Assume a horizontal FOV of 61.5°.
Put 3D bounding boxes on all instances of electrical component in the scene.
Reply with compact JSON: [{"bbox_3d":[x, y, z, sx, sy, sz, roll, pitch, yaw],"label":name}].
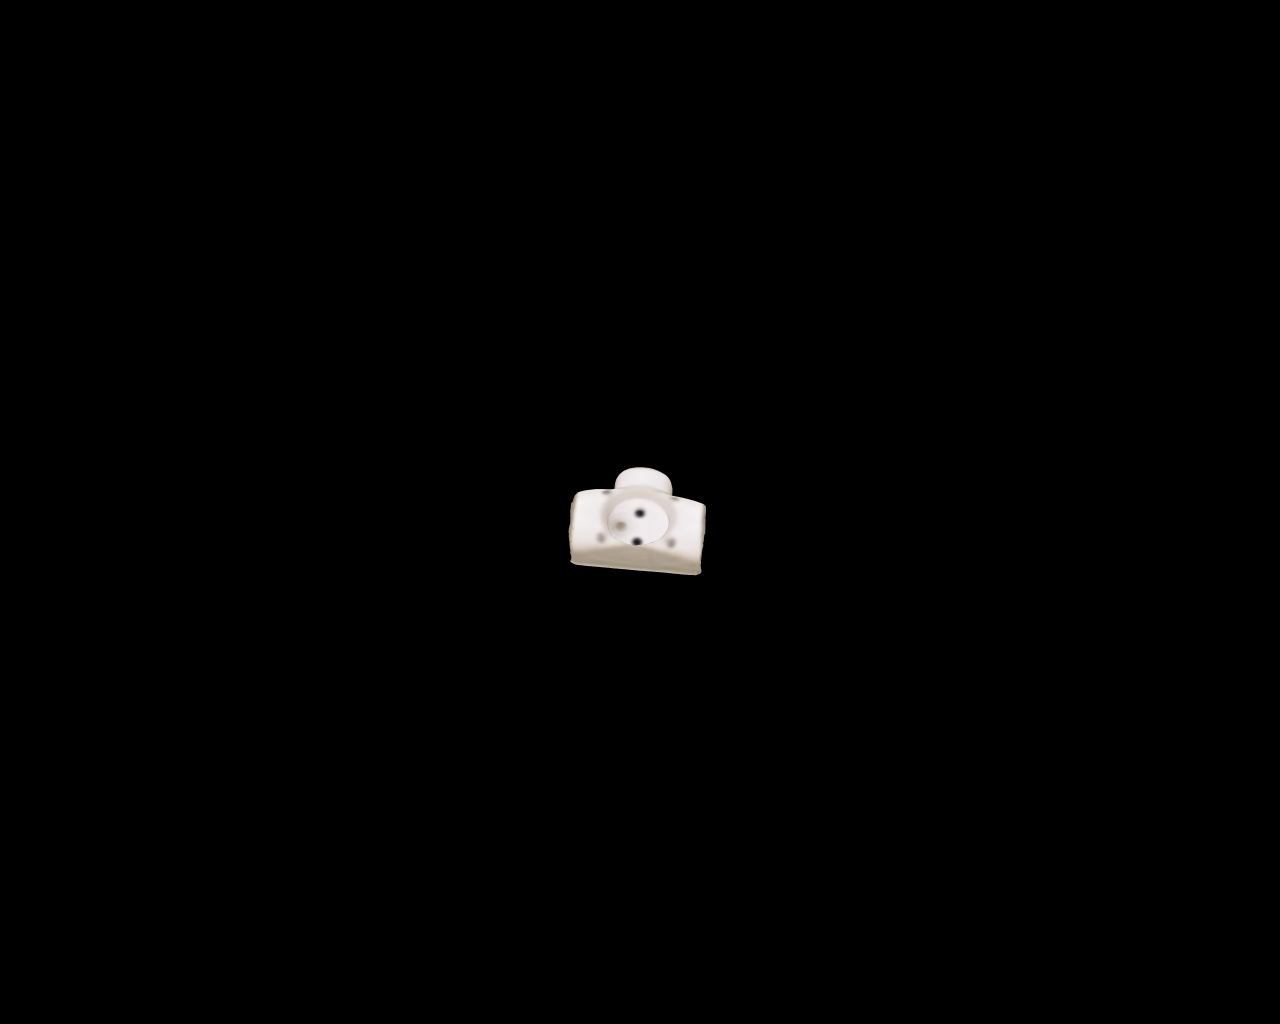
[{"bbox_3d":[0.001,-0.003,0.650,0.077,0.079,0.044,5,-31,3],"label":"electrical component"}]
